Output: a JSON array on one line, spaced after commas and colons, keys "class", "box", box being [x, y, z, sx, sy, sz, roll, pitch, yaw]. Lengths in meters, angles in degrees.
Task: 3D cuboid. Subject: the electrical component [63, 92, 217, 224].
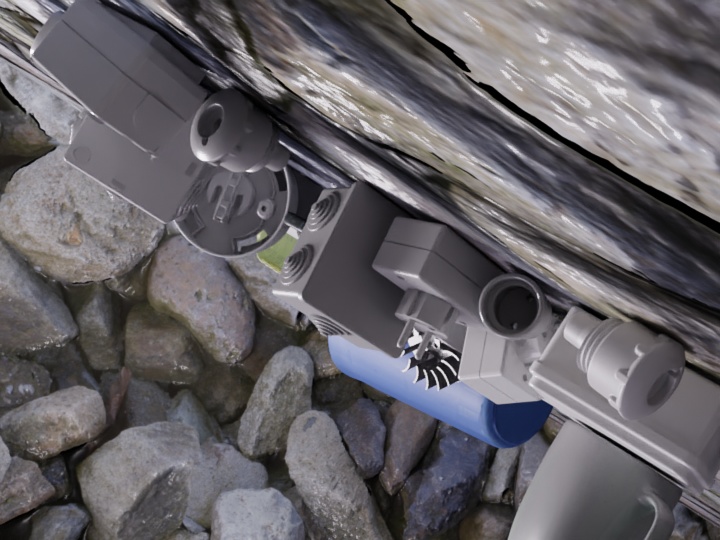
[{"class": "electrical component", "box": [-0.140, -0.089, 0.727, 0.100, 0.099, 0.048, 33, -170, -3]}]

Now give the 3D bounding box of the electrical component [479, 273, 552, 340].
[{"class": "electrical component", "box": [0.098, 0.024, 0.665, 0.040, 0.040, 0.046, 32, -177, 21]}]

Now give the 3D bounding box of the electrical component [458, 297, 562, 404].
[{"class": "electrical component", "box": [0.114, 0.049, 0.723, 0.077, 0.065, 0.047, -12, 144, 43]}]

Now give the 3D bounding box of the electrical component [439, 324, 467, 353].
[{"class": "electrical component", "box": [0.087, 0.030, 0.873, 0.099, 0.064, 0.099, 33, -169, -7]}]

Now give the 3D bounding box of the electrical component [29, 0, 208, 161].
[{"class": "electrical component", "box": [-0.147, -0.123, 0.652, 0.096, 0.061, 0.062, 40, -178, 33]}]

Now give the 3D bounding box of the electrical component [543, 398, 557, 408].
[{"class": "electrical component", "box": [0.149, 0.074, 0.837, 0.056, 0.050, 0.089, 30, 176, 38]}]

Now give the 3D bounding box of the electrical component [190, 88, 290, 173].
[{"class": "electrical component", "box": [-0.070, -0.080, 0.667, 0.062, 0.048, 0.048, 26, -177, -46]}]

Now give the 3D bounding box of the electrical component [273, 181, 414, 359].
[{"class": "electrical component", "box": [0.000, 0.000, 0.722, 0.100, 0.099, 0.048, 34, 164, -29]}]

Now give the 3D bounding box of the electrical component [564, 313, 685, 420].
[{"class": "electrical component", "box": [0.135, 0.045, 0.564, 0.062, 0.048, 0.048, 39, -178, 41]}]

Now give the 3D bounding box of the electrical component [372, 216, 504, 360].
[{"class": "electrical component", "box": [0.047, 0.020, 0.689, 0.047, 0.075, 0.083, 14, 164, 48]}]

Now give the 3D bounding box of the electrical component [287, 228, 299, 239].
[{"class": "electrical component", "box": [-0.065, -0.057, 0.994, 0.081, 0.043, 0.043, 30, 176, 44]}]

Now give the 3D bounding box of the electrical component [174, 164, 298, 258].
[{"class": "electrical component", "box": [-0.096, -0.058, 0.820, 0.099, 0.099, 0.064, 32, -177, 9]}]

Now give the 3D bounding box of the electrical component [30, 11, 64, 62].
[{"class": "electrical component", "box": [-0.204, -0.157, 0.800, 0.077, 0.044, 0.079, 33, 177, -5]}]

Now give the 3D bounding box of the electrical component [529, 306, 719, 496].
[{"class": "electrical component", "box": [0.169, 0.080, 0.650, 0.109, 0.056, 0.109, 31, 177, 28]}]

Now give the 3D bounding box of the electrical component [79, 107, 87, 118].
[{"class": "electrical component", "box": [-0.184, -0.126, 0.907, 0.079, 0.063, 0.121, 32, 177, 13]}]
